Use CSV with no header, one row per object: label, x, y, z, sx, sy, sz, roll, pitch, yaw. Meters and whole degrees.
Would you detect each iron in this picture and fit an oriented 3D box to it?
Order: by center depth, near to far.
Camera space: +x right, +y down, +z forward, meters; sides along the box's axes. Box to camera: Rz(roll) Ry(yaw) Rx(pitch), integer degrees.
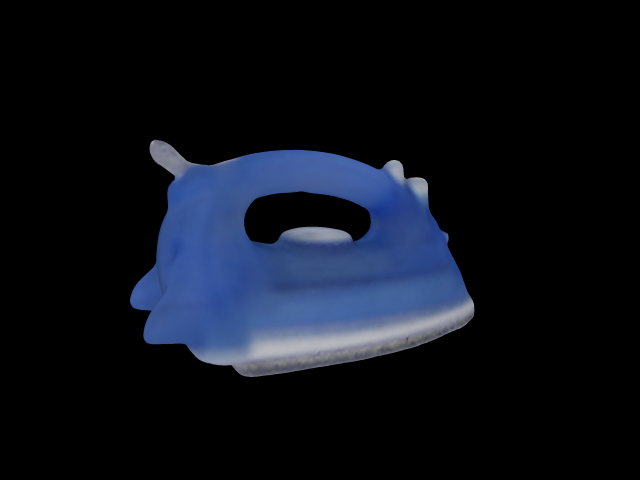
iron,0.004,0.001,0.400,0.259,0.141,0.118,-5,11,-24
